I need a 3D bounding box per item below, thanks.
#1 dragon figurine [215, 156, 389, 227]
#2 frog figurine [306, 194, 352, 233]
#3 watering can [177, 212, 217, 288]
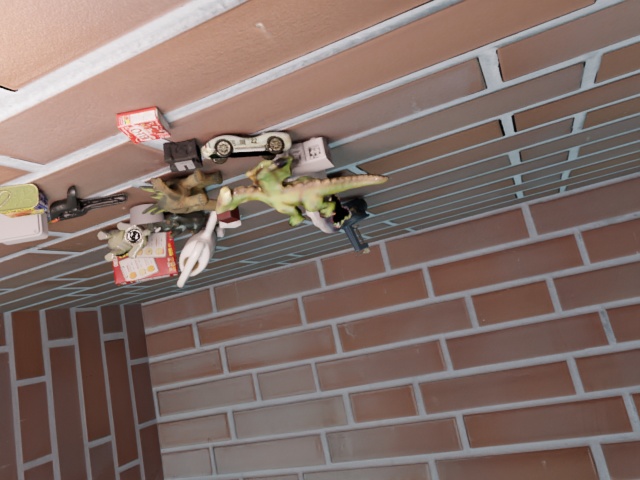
[{"bbox_3d":[-0.059,-0.131,1.222,0.408,0.124,0.240,-17,-19,17],"label":"dragon figurine"},{"bbox_3d":[0.005,-0.084,1.660,0.159,0.124,0.136,-1,-15,46],"label":"frog figurine"},{"bbox_3d":[-0.417,0.011,1.833,0.103,0.343,0.228,28,18,-10],"label":"watering can"}]
